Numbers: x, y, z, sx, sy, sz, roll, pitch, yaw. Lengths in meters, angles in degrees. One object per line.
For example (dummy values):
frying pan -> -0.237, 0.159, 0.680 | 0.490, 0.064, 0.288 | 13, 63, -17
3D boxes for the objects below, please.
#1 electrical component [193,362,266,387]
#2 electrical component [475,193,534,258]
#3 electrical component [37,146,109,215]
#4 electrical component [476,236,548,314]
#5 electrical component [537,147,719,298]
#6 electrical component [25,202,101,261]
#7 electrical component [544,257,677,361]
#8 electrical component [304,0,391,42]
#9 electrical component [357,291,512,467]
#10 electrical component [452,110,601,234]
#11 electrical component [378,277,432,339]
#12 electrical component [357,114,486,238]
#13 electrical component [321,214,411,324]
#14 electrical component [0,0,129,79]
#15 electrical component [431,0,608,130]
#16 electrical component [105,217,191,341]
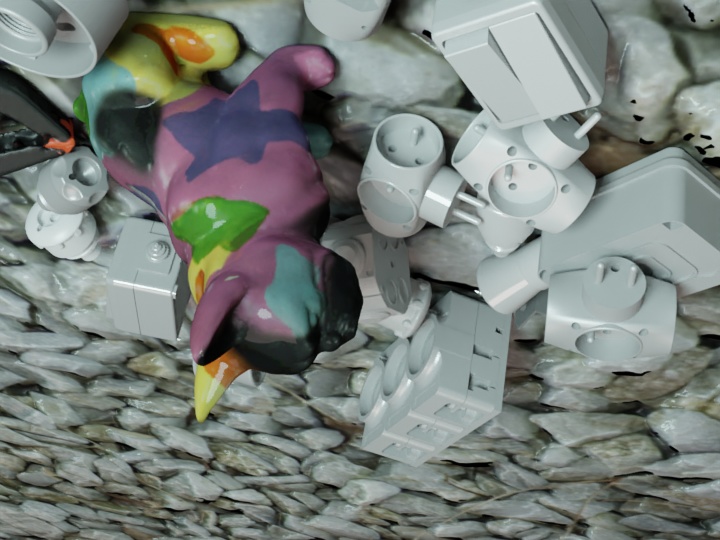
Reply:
electrical component -> -0.115, 0.080, 0.959 | 0.055, 0.045, 0.045 | 2, 148, 15
electrical component -> 0.096, -0.034, 0.708 | 0.040, 0.040, 0.078 | 7, 149, 7
electrical component -> -0.208, -0.059, 0.764 | 0.043, 0.043, 0.062 | 31, 145, -30
electrical component -> 0.120, 0.000, 0.756 | 0.044, 0.044, 0.065 | 30, 140, -28
electrical component -> 0.178, -0.021, 0.686 | 0.078, 0.057, 0.113 | 31, 144, -30
electrical component -> -0.220, -0.028, 0.819 | 0.048, 0.048, 0.062 | 0, 154, 19
electrical component -> 0.154, 0.018, 0.657 | 0.077, 0.044, 0.079 | 5, 148, 11
electrical component -> -0.016, -0.161, 0.534 | 0.079, 0.043, 0.077 | 26, 154, -2
electrical component -> 0.056, 0.091, 0.876 | 0.062, 0.089, 0.150 | 20, 148, -14
electrical component -> 0.108, -0.071, 0.637 | 0.077, 0.044, 0.079 | 33, 127, -13
electrical component -> 0.020, 0.021, 0.820 | 0.062, 0.048, 0.048 | 25, 147, -8
electrical component -> 0.043, -0.051, 0.683 | 0.079, 0.044, 0.077 | 26, 151, 11
electrical component -> 0.000, 0.000, 0.759 | 0.051, 0.080, 0.080 | -10, 143, 22
electrical component -> -0.173, -0.150, 0.570 | 0.099, 0.064, 0.099 | 16, 156, 7
electrical component -> 0.087, -0.115, 0.558 | 0.062, 0.061, 0.096 | -11, 142, 33
electrical component -> -0.164, 0.004, 0.834 | 0.061, 0.061, 0.096 | 11, 149, 0
